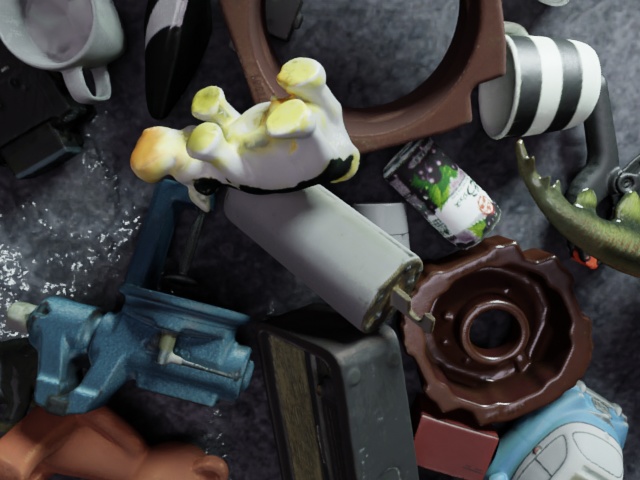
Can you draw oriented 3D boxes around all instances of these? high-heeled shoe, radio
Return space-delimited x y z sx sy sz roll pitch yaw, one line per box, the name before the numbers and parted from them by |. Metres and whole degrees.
high-heeled shoe | -0.161 -0.240 0.459 0.145 0.086 0.248 17 94 1
radio | 0.019 0.181 0.491 0.073 0.131 0.229 -17 102 -35

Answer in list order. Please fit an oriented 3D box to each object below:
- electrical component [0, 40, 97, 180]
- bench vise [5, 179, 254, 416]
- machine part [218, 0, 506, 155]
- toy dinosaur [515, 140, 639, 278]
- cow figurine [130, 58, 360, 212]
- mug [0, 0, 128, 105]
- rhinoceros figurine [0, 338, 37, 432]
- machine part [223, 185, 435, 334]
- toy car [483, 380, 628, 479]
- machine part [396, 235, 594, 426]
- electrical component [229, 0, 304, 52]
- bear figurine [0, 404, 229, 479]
electrical component | -0.281 -0.127 0.495 0.115 0.058 0.134 -29 97 9
bench vise | -0.155 0.042 0.493 0.224 0.128 0.240 13 80 10
machine part | 0.034 -0.177 0.430 0.201 0.087 0.201 -14 119 11
toy dinosaur | 0.370 0.031 0.464 0.471 0.105 0.198 11 93 -11
cow figurine | -0.059 -0.067 0.414 0.167 0.098 0.068 -10 57 25
mug | -0.203 -0.172 0.458 0.081 0.107 0.109 -19 103 7
rhinoceros figurine | -0.361 0.130 0.534 0.190 0.073 0.112 3 101 2
machine part | -0.001 -0.001 0.459 0.243 0.079 0.079 37 101 24
toy car | 0.229 0.221 0.507 0.109 0.103 0.161 35 101 -4
machine part | 0.161 0.084 0.510 0.179 0.056 0.179 0 100 2
electrical component | -0.046 -0.209 0.487 0.063 0.021 0.094 23 99 -2
bear figurine | -0.201 0.233 0.522 0.196 0.132 0.120 34 127 1
